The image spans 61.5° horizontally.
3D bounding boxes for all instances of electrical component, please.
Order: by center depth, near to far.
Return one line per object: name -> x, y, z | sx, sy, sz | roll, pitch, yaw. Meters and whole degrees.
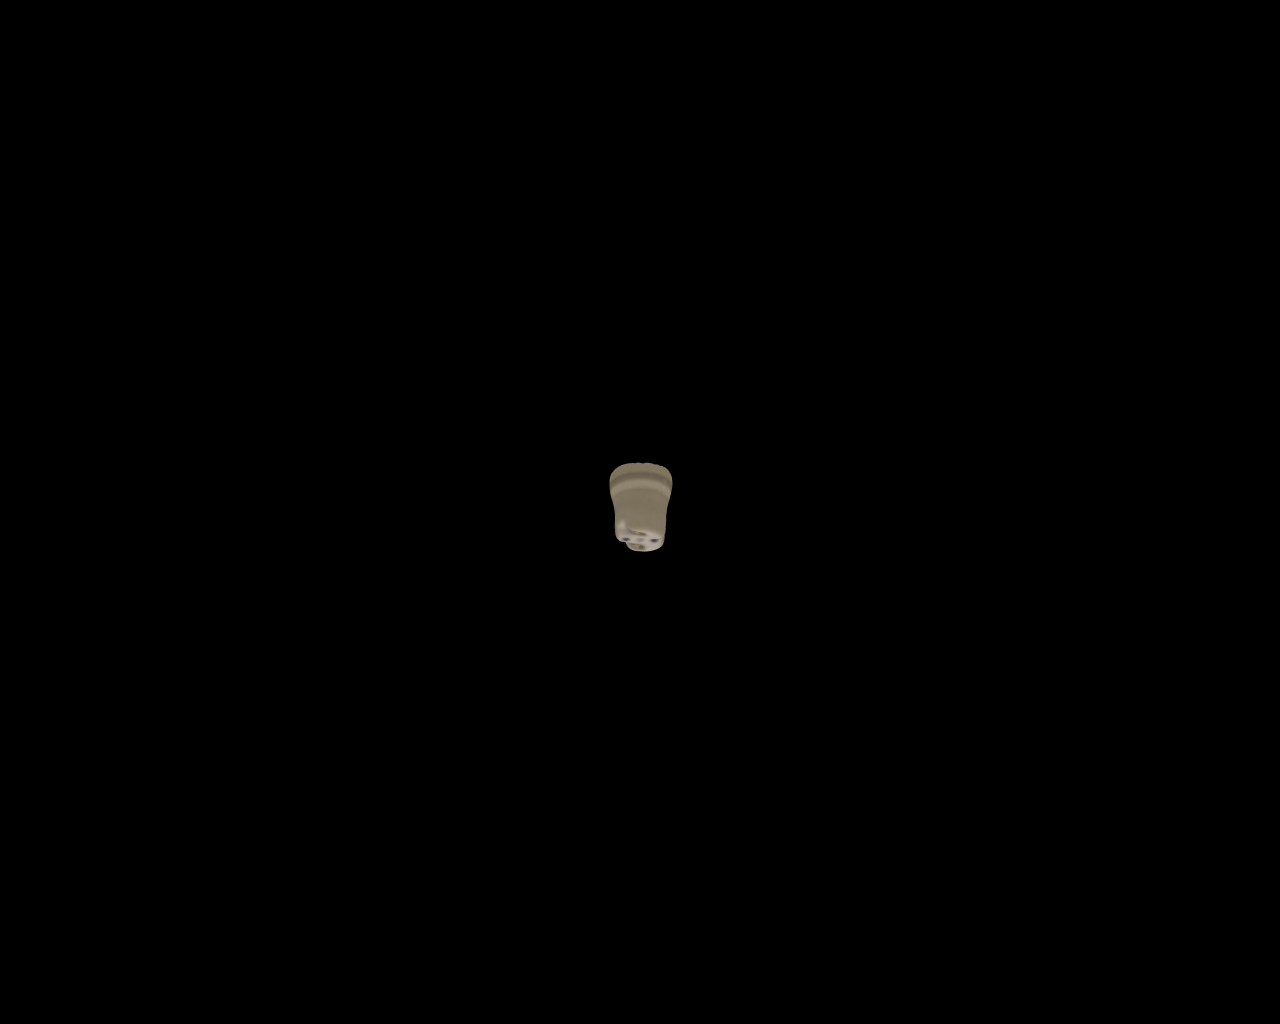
electrical component -> 0.001, -0.003, 0.650 | 0.040, 0.046, 0.040 | 0, -27, 0
